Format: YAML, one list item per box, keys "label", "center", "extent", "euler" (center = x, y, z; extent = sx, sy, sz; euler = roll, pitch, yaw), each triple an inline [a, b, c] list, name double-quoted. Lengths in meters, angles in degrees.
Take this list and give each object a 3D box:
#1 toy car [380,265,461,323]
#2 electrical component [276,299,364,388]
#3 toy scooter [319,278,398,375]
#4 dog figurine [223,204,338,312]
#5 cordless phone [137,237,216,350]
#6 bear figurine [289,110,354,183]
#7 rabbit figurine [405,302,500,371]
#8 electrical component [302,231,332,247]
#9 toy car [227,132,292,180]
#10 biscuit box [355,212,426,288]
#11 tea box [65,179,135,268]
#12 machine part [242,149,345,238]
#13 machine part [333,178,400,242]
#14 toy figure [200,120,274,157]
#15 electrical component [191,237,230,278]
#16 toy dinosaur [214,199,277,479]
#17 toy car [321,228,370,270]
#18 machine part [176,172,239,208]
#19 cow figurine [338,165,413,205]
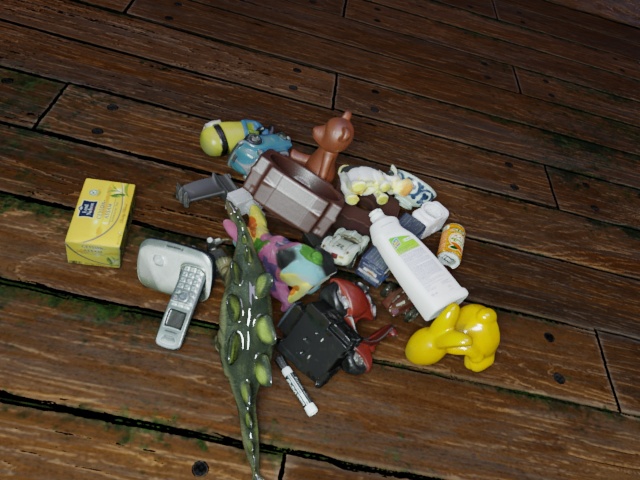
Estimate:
- label: "toy car"
  center: [0.214, 0.102, 1.136]
  extent: [0.202, 0.053, 0.089]
  euler: [-23, 62, -35]
- label: "electrical component"
  center: [-0.010, 0.173, 0.947]
  extent: [0.134, 0.115, 0.058]
  euler: [40, 15, 19]
- label: "toy scooter"
  center: [0.080, 0.152, 1.012]
  extent: [0.135, 0.075, 0.184]
  euler: [-12, 80, -32]
- label: "dog figurine"
  center: [-0.086, 0.019, 1.031]
  extent: [0.108, 0.191, 0.219]
  euler: [-36, 82, -32]
- label: "cordless phone"
  center: [-0.275, 0.097, 0.964]
  extent: [0.147, 0.088, 0.184]
  euler: [14, 70, 8]
- label: "bear figurine"
  center: [0.000, -0.211, 1.249]
  extent: [0.132, 0.195, 0.120]
  euler: [11, 50, -8]
- label: "rabbit figurine"
  center: [0.248, 0.191, 1.016]
  extent: [0.173, 0.162, 0.122]
  euler: [-14, 65, -7]
- label: "electrical component"
  center: [-0.002, -0.004, 1.179]
  extent: [0.063, 0.021, 0.094]
  euler: [-16, 55, -31]
- label: "toy car"
  center: [-0.129, -0.185, 1.256]
  extent: [0.161, 0.109, 0.103]
  euler: [-17, 71, -41]
- label: "biscuit box"
  center: [0.160, 0.019, 1.187]
  extent: [0.063, 0.059, 0.203]
  euler: [36, 49, 15]
- label: "tea box"
  center: [-0.419, -0.035, 1.037]
  extent: [0.098, 0.068, 0.170]
  euler: [6, 48, -14]
- label: "machine part"
  center: [-0.052, -0.099, 1.126]
  extent: [0.201, 0.087, 0.201]
  euler: [33, 14, -6]
- label: "machine part"
  center: [0.102, -0.076, 1.258]
  extent: [0.179, 0.056, 0.179]
  euler: [10, 48, -11]
- label: "toy figure"
  center: [-0.199, -0.246, 1.296]
  extent: [0.180, 0.082, 0.089]
  euler: [-2, 48, -24]
- label: "electrical component"
  center: [-0.205, 0.039, 1.056]
  extent: [0.078, 0.045, 0.102]
  euler: [-10, 53, -28]
- label: "toy dinosaur"
  center: [-0.120, 0.161, 0.870]
  extent: [0.105, 0.198, 0.471]
  euler: [-7, 84, -10]
- label: "toy car"
  center: [0.053, 0.012, 1.115]
  extent: [0.074, 0.056, 0.202]
  euler: [19, 16, 12]
- label: "machine part"
  center: [-0.246, -0.109, 1.185]
  extent: [0.139, 0.039, 0.084]
  euler: [-15, 61, -31]
- label: "cow figurine"
  center: [0.127, -0.135, 1.237]
  extent: [0.167, 0.068, 0.098]
  euler: [-3, 47, -22]
